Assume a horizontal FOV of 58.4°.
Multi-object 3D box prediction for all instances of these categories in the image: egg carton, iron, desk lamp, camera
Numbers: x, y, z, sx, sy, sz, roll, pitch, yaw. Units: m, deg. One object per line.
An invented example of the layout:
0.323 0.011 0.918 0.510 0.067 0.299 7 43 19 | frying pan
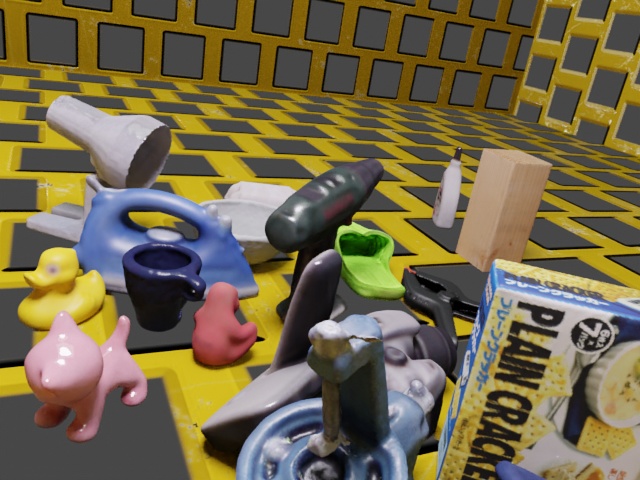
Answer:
-0.102 -0.061 1.064 0.150 0.069 0.107 5 22 -12 | egg carton
-0.204 -0.004 0.785 0.258 0.141 0.118 8 22 -4 | iron
-0.337 -0.102 0.874 0.203 0.213 0.118 14 22 10 | desk lamp
0.095 0.134 0.628 0.137 0.101 0.142 -4 26 -31 | camera

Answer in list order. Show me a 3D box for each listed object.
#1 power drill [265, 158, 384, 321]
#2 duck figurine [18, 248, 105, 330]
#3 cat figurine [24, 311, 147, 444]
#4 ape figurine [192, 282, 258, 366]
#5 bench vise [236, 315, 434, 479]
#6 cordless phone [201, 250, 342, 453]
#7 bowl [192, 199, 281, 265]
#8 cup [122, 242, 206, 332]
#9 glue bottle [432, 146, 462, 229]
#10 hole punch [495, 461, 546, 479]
0.007 0.003 0.768 0.075 0.208 0.230 21 24 26 | power drill
-0.307 0.050 0.685 0.077 0.086 0.105 22 25 28 | duck figurine
-0.215 0.115 0.522 0.067 0.118 0.128 17 23 18 | cat figurine
-0.112 0.091 0.657 0.077 0.092 0.076 21 25 27 | ape figurine
0.018 0.135 0.432 0.121 0.220 0.208 17 23 18 | bench vise
-0.034 0.103 0.535 0.094 0.185 0.148 18 23 20 | cordless phone
-0.124 -0.005 0.911 0.167 0.075 0.167 8 22 -3 | bowl
-0.181 0.066 0.686 0.117 0.095 0.092 23 26 30 | cup
0.275 -0.114 1.215 0.037 0.173 0.078 7 22 -5 | glue bottle
0.184 0.231 0.440 0.101 0.091 0.108 4 23 -14 | hole punch
